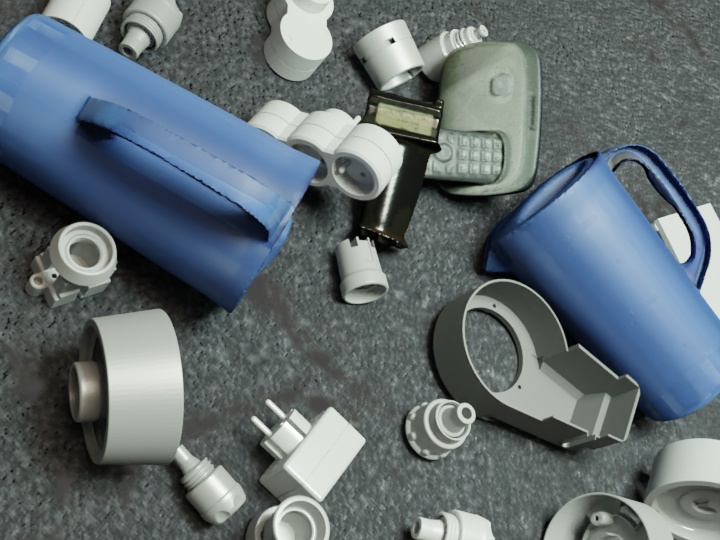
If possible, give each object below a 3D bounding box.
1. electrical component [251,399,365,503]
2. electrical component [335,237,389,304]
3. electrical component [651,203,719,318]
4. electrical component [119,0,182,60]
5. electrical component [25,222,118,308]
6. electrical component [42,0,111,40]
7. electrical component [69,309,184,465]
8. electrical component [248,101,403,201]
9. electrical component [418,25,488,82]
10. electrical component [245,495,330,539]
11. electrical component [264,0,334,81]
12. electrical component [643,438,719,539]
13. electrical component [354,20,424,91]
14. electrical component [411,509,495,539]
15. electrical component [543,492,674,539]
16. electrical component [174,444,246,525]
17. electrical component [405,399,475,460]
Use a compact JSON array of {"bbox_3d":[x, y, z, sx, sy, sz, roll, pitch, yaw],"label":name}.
[{"bbox_3d":[-0.049,0.131,0.814,0.077,0.047,0.065,45,52,-5],"label":"electrical component"},{"bbox_3d":[0.000,0.000,0.914,0.040,0.040,0.046,3,60,-30],"label":"electrical component"},{"bbox_3d":[0.344,0.018,1.099,0.089,0.062,0.150,-15,76,-36],"label":"electrical component"},{"bbox_3d":[-0.180,-0.202,0.901,0.043,0.043,0.062,34,55,-13],"label":"electrical component"},{"bbox_3d":[-0.205,-0.005,0.780,0.066,0.055,0.048,-21,79,-37],"label":"electrical component"},{"bbox_3d":[-0.228,-0.218,0.879,0.043,0.043,0.081,28,56,-17],"label":"electrical component"},{"bbox_3d":[-0.165,0.081,0.733,0.060,0.108,0.108,-1,68,-26],"label":"electrical component"},{"bbox_3d":[-0.026,-0.111,0.910,0.138,0.052,0.073,18,49,23],"label":"electrical component"},{"bbox_3d":[0.092,-0.216,1.054,0.040,0.078,0.040,25,53,-38],"label":"electrical component"},{"bbox_3d":[-0.053,0.191,0.777,0.045,0.055,0.045,13,61,-25],"label":"electrical component"},{"bbox_3d":[-0.048,-0.249,0.984,0.052,0.074,0.138,14,61,-25],"label":"electrical component"},{"bbox_3d":[0.313,0.195,0.969,0.108,0.108,0.060,33,48,-14],"label":"electrical component"},{"bbox_3d":[0.029,-0.202,1.021,0.055,0.055,0.047,-25,85,-37],"label":"electrical component"},{"bbox_3d":[0.071,0.211,0.851,0.062,0.043,0.043,19,59,-21],"label":"electrical component"},{"bbox_3d":[0.208,0.236,0.891,0.064,0.099,0.099,14,60,-32],"label":"electrical component"},{"bbox_3d":[-0.113,0.152,0.774,0.061,0.035,0.035,49,52,1],"label":"electrical component"},{"bbox_3d":[0.070,0.126,0.880,0.048,0.062,0.048,14,61,-26],"label":"electrical component"}]
